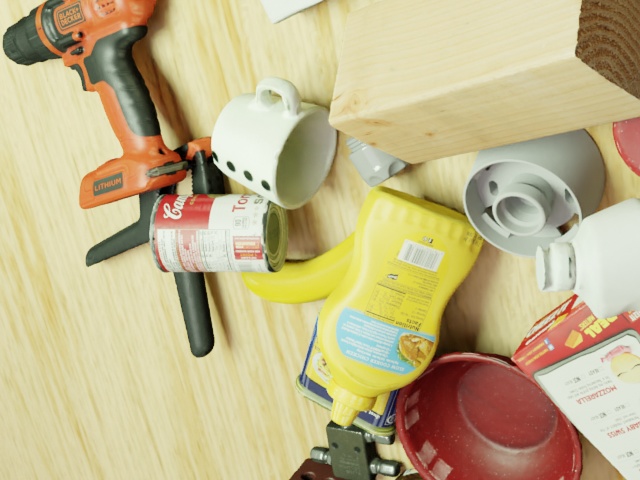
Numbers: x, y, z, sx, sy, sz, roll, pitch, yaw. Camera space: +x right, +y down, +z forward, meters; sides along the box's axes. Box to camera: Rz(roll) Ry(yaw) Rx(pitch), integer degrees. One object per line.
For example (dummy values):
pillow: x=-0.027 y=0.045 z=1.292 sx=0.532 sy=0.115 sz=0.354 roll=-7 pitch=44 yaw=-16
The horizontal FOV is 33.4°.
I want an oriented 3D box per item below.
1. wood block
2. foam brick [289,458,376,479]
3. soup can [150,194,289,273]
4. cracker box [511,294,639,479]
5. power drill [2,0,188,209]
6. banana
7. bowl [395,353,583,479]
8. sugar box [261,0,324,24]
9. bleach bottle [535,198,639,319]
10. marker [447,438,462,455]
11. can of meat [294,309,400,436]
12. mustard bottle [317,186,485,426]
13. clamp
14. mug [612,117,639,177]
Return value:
wood block: x=0.112 y=-0.118 z=0.695 sx=0.207 sy=0.090 sz=0.091 roll=-9 pitch=66 yaw=49
foam brick: x=0.009 y=0.253 z=1.028 sx=0.078 sy=0.052 sz=0.051 roll=10 pitch=119 yaw=26
soup can: x=-0.084 y=-0.005 z=0.903 sx=0.102 sy=0.068 sz=0.068 roll=0 pitch=115 yaw=15
cracker box: x=0.274 y=0.109 z=0.775 sx=0.214 sy=0.072 sz=0.164 roll=46 pitch=130 yaw=2
power drill: x=-0.199 y=-0.125 z=0.937 sx=0.185 sy=0.057 sz=0.187 roll=-11 pitch=98 yaw=41
banana: x=-0.002 y=0.018 z=0.920 sx=0.198 sy=0.037 sz=0.069 roll=-13 pitch=107 yaw=36
bowl: x=0.146 y=0.152 z=0.887 sx=0.162 sy=0.055 sz=0.162 roll=15 pitch=121 yaw=25
sugar box: x=-0.033 y=-0.259 z=0.788 sx=0.094 sy=0.048 sz=0.176 roll=-19 pitch=102 yaw=37
bleach bottle: x=0.262 y=0.020 z=0.667 sx=0.251 sy=0.068 sz=0.102 roll=-3 pitch=111 yaw=1
marker: x=0.148 y=0.220 z=0.945 sx=0.121 sy=0.020 sz=0.020 roll=49 pitch=129 yaw=1
can of meat: x=0.036 y=0.108 z=0.932 sx=0.102 sy=0.057 sz=0.084 roll=26 pitch=123 yaw=17
mustard bottle: x=0.051 y=0.060 z=0.845 sx=0.096 sy=0.058 sz=0.192 roll=19 pitch=102 yaw=-13
clamp: x=-0.130 y=0.000 z=0.987 sx=0.165 sy=0.036 sz=0.210 roll=42 pitch=126 yaw=14
mug: x=0.243 y=-0.072 z=0.692 sx=0.093 sy=0.081 sz=0.117 roll=-12 pitch=107 yaw=36
